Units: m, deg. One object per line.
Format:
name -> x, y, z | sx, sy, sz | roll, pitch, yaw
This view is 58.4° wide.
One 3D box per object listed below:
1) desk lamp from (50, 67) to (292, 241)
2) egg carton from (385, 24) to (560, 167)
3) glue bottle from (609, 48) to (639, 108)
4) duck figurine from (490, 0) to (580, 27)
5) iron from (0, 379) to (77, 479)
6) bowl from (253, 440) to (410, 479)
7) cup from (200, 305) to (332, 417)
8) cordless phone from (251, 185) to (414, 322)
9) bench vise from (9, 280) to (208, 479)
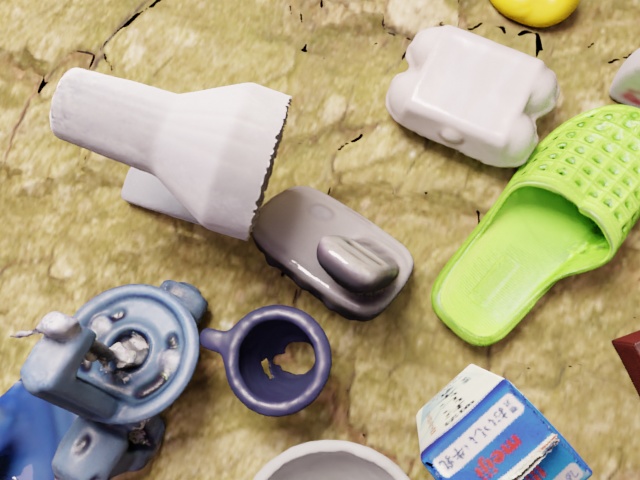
desk lamp -> -0.114, -0.071, 0.495 | 0.203, 0.213, 0.118 | 15, 83, 10
egg carton -> 0.143, -0.136, 0.546 | 0.150, 0.069, 0.107 | 25, 85, 11
glue bottle -> 0.306, -0.152, 0.473 | 0.078, 0.173, 0.037 | 24, 85, 11
duck figurine -> 0.208, -0.263, 0.550 | 0.077, 0.086, 0.104 | -43, 78, -1
iron -> -0.287, 0.228, 0.505 | 0.118, 0.141, 0.258 | 3, 81, 8
bowl -> 0.014, 0.253, 0.495 | 0.167, 0.075, 0.167 | -1, 80, 8
cup -> -0.043, 0.104, 0.517 | 0.117, 0.095, 0.092 | 14, 83, 10
cordless phone -> 0.004, 0.002, 0.482 | 0.147, 0.185, 0.094 | 31, 86, 12
bench vise -> -0.170, 0.128, 0.466 | 0.121, 0.220, 0.207 | 5, 81, 9
